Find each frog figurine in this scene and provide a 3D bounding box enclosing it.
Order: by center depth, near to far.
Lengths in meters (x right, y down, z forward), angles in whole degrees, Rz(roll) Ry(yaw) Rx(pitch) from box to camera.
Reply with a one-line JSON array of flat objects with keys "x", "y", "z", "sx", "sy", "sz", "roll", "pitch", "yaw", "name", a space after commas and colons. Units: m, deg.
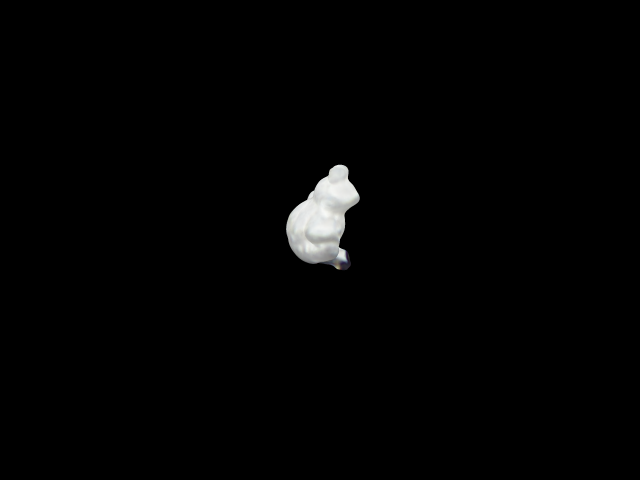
[{"x": 0.003, "y": -0.043, "z": 0.850, "sx": 0.123, "sy": 0.155, "sz": 0.141, "roll": 4, "pitch": 41, "yaw": 4, "name": "frog figurine"}]
